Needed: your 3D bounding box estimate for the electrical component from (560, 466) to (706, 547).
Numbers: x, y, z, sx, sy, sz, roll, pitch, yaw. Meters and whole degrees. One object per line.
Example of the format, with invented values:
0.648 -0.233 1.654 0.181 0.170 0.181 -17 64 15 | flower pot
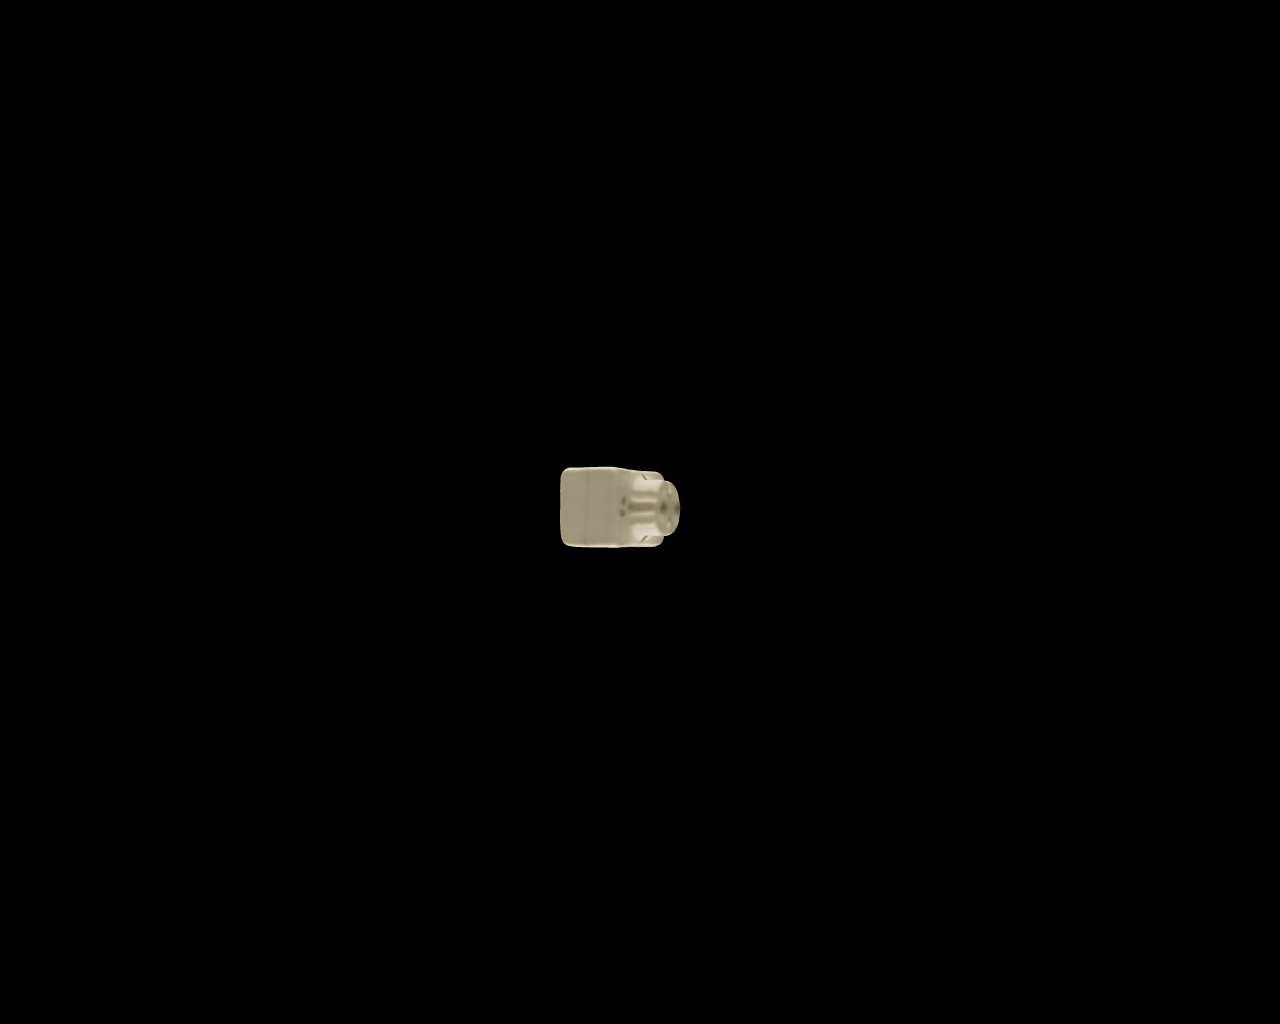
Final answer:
0.001 -0.003 0.650 0.077 0.047 0.066 -1 -2 28 | electrical component
